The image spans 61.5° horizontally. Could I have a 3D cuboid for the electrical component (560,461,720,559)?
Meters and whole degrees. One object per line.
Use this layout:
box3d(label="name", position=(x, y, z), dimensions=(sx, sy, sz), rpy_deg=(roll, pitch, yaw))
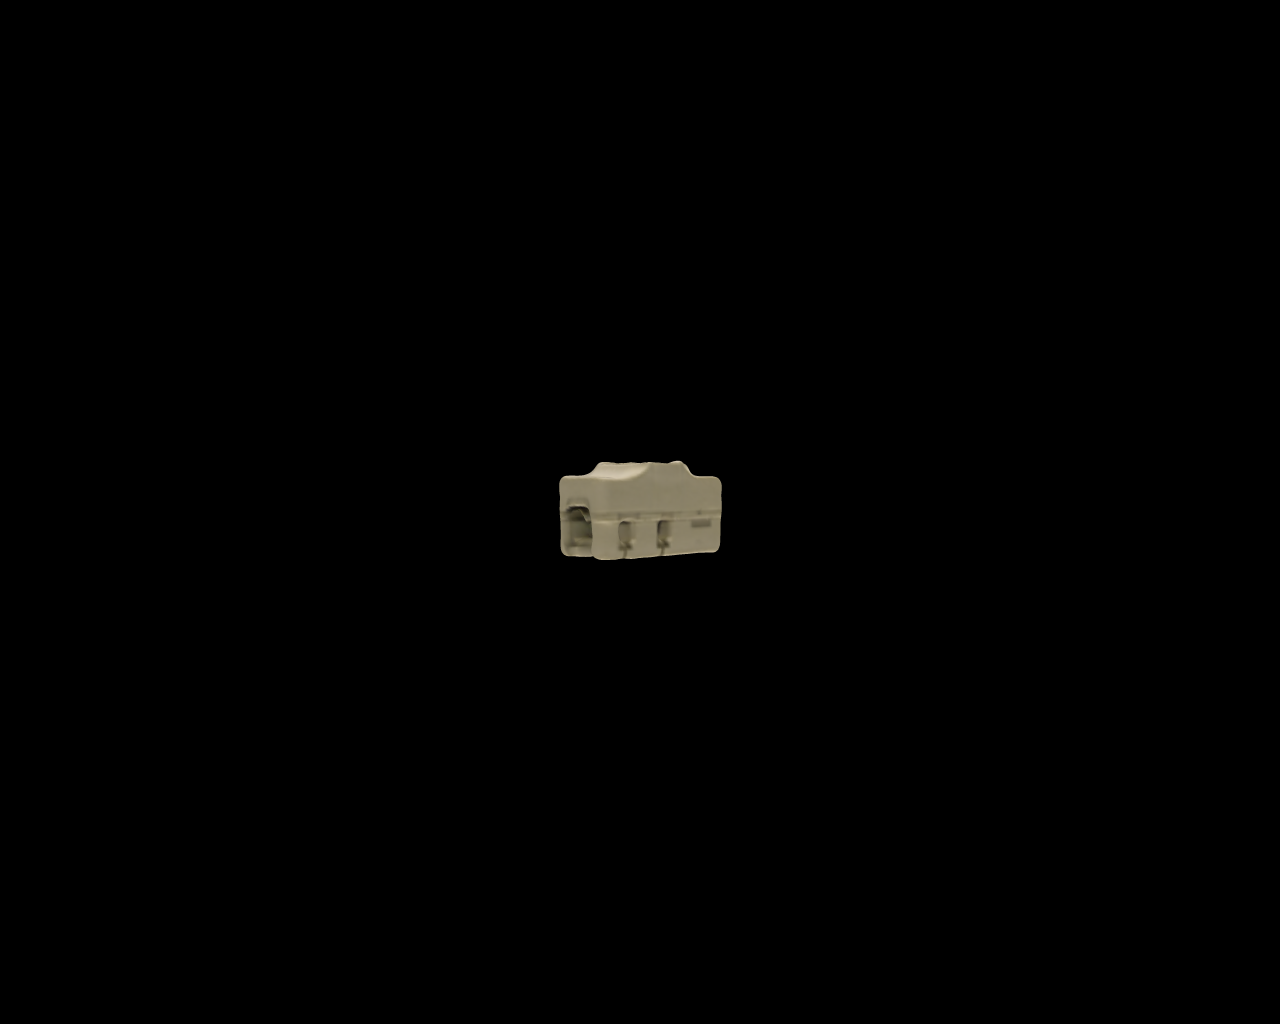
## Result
box3d(label="electrical component", position=(0.001, -0.003, 0.650), dimensions=(0.089, 0.055, 0.050), rpy_deg=(-1, 3, -34))
